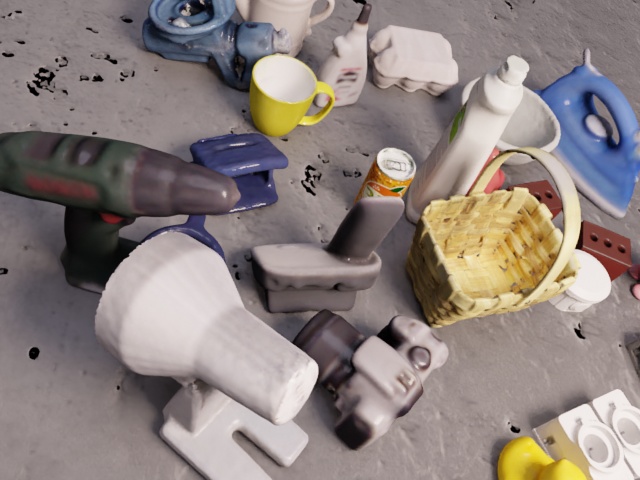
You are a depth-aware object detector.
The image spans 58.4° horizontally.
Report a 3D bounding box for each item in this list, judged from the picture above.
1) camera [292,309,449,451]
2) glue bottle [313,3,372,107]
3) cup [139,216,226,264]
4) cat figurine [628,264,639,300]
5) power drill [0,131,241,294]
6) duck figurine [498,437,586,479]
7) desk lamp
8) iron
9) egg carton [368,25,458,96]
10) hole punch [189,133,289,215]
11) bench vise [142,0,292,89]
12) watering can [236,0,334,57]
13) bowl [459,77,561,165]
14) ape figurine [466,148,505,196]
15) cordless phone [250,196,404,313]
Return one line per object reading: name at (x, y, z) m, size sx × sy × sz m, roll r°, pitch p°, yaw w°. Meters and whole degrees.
camera at (0.049, 0.125, 0.617) m, size 0.136 × 0.100 × 0.143 m, roll 41°, pitch 55°, yaw 12°
glue bottle at (0.042, -0.268, 0.834) m, size 0.078 × 0.173 × 0.037 m, roll -15°, pitch 63°, yaw -25°
cup at (-0.149, 0.034, 0.620) m, size 0.092 × 0.095 × 0.118 m, roll 15°, pitch 54°, yaw -7°
cat figurine at (0.504, 0.041, 0.806) m, size 0.128 × 0.117 × 0.067 m, roll 17°, pitch 54°, yaw -6°
power drill at (-0.202, -0.023, 0.571) m, size 0.230 × 0.208 × 0.075 m, roll 15°, pitch 54°, yaw -7°
duck figurine at (0.241, 0.254, 0.600) m, size 0.078 × 0.086 × 0.104 m, roll -9°, pitch 60°, yaw -22°
desk lamp at (-0.089, 0.117, 0.509) m, size 0.203 × 0.213 × 0.118 m, roll 38°, pitch 55°, yaw 10°
iron at (0.451, -0.175, 0.920) m, size 0.119 × 0.141 × 0.258 m, roll -13°, pitch 62°, yaw -24°
egg carton at (0.154, -0.298, 0.953) m, size 0.150 × 0.069 × 0.107 m, roll 2°, pitch 57°, yaw -16°
hole punch at (-0.107, -0.098, 0.724) m, size 0.109 × 0.091 × 0.101 m, roll -14°, pitch 62°, yaw -25°
bench vise at (-0.137, -0.330, 0.790) m, size 0.208 × 0.219 × 0.121 m, roll 2°, pitch 57°, yaw -16°
watering can at (-0.063, -0.377, 0.861) m, size 0.173 × 0.194 × 0.100 m, roll -15°, pitch 63°, yaw -25°
bowl at (0.287, -0.177, 0.911) m, size 0.168 × 0.074 × 0.167 m, roll 8°, pitch 55°, yaw -12°
ape figurine at (0.235, -0.099, 0.832) m, size 0.078 × 0.092 × 0.076 m, roll 26°, pitch 53°, yaw 1°
cordless phone at (0.006, 0.002, 0.634) m, size 0.148 × 0.185 × 0.094 m, roll -4°, pitch 58°, yaw -20°
